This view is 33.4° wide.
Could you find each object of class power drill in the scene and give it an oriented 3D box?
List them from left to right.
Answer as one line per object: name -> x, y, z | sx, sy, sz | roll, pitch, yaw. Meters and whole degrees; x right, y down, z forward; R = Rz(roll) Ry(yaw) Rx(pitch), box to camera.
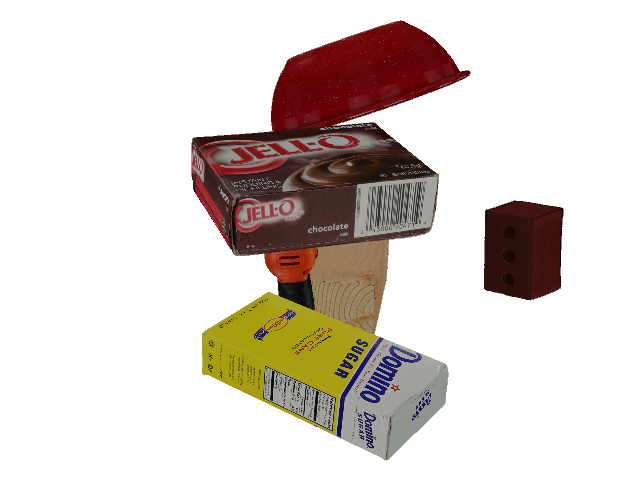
power drill -> -0.024, 0.057, 1.043 | 0.057, 0.188, 0.184 | -6, 16, 3

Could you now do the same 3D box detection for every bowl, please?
bowl -> 0.027, -0.124, 0.799 | 0.162, 0.055, 0.162 | -19, 8, 3

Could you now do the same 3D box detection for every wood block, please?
wood block -> 0.032, 0.052, 1.339 | 0.091, 0.090, 0.206 | 4, 22, 7

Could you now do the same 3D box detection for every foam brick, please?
foam brick -> 0.183, 0.008, 0.962 | 0.053, 0.078, 0.051 | 13, 22, 42

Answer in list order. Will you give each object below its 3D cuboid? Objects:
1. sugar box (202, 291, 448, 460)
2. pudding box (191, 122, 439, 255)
sugar box -> 0.002, 0.100, 0.836 | 0.176, 0.048, 0.093 | 17, 29, 29
pudding box -> -0.006, -0.031, 0.575 | 0.113, 0.039, 0.090 | -5, 26, -19
